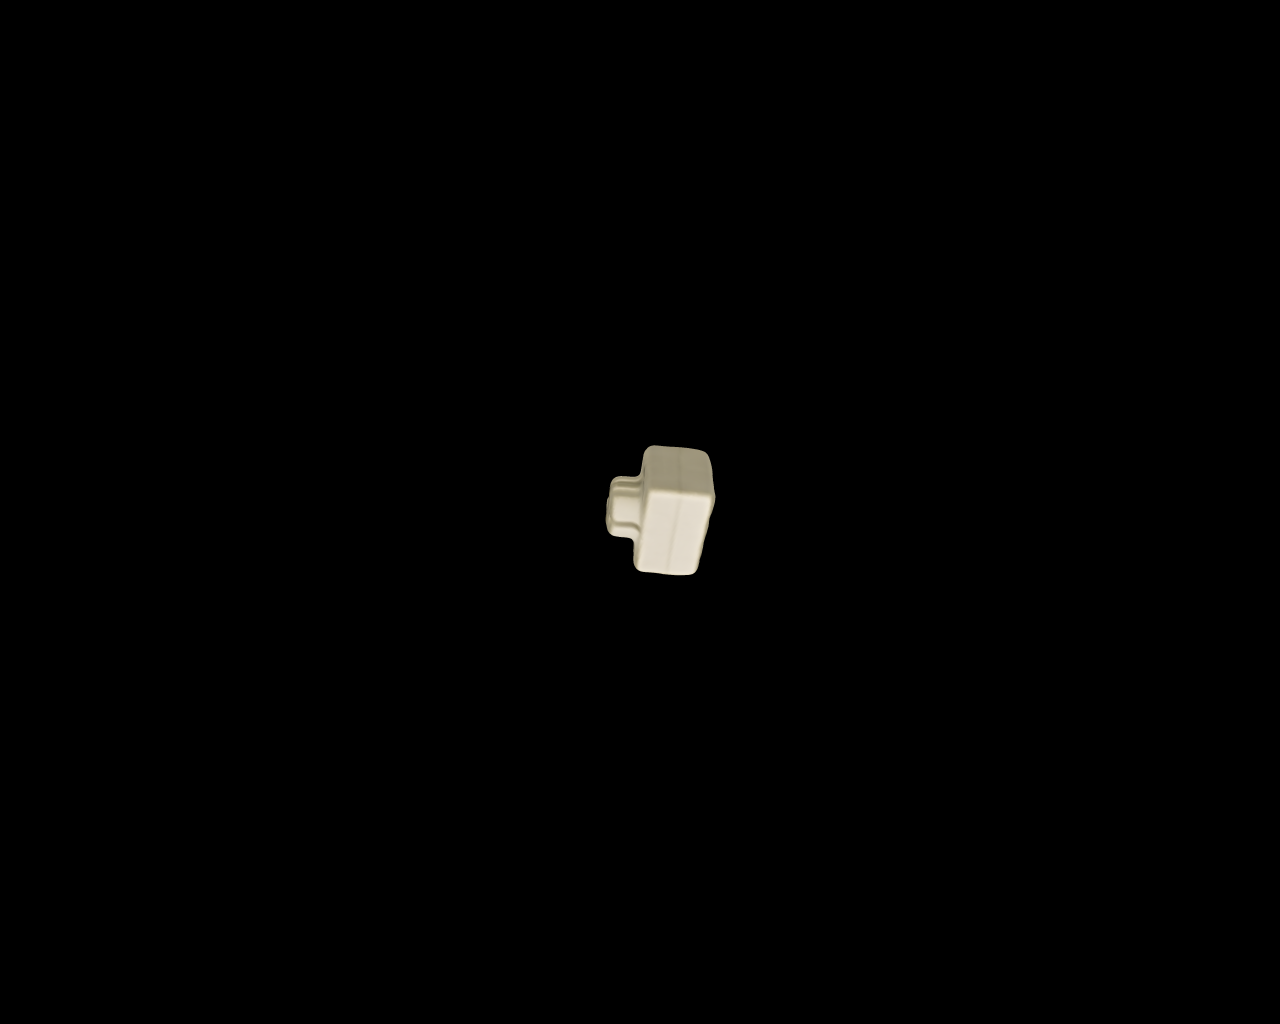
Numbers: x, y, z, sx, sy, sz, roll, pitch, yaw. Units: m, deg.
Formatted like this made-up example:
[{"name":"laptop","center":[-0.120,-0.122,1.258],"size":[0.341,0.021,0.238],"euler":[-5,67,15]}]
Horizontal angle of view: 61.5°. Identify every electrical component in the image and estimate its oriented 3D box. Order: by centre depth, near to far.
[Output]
[{"name":"electrical component","center":[0.001,-0.003,0.650],"size":[0.077,0.065,0.047],"euler":[5,40,-4]}]
